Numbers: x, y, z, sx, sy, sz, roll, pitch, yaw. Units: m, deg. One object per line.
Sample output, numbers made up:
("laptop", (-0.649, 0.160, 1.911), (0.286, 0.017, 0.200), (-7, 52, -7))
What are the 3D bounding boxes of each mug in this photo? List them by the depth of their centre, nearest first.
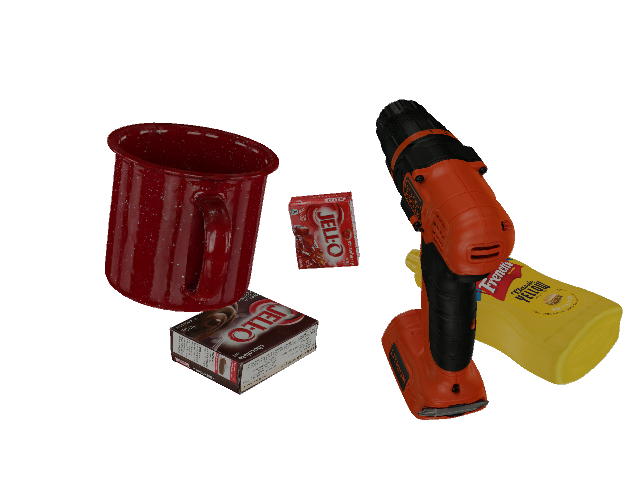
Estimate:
("mug", (-0.070, -0.008, 0.577), (0.093, 0.081, 0.117), (1, 22, -24))

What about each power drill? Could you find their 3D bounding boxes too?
("power drill", (0.075, 0.014, 0.737), (0.057, 0.188, 0.184), (-8, 34, -9))

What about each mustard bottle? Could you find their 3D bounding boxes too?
("mustard bottle", (0.150, 0.050, 0.906), (0.192, 0.058, 0.096), (26, 42, 38))

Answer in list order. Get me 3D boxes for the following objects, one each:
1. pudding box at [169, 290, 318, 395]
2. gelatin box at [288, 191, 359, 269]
("pudding box", (-0.070, 0.092, 0.995), (0.090, 0.039, 0.113), (20, 31, 33))
("gelatin box", (0.005, -0.011, 1.262), (0.073, 0.089, 0.030), (-3, 29, 9))
